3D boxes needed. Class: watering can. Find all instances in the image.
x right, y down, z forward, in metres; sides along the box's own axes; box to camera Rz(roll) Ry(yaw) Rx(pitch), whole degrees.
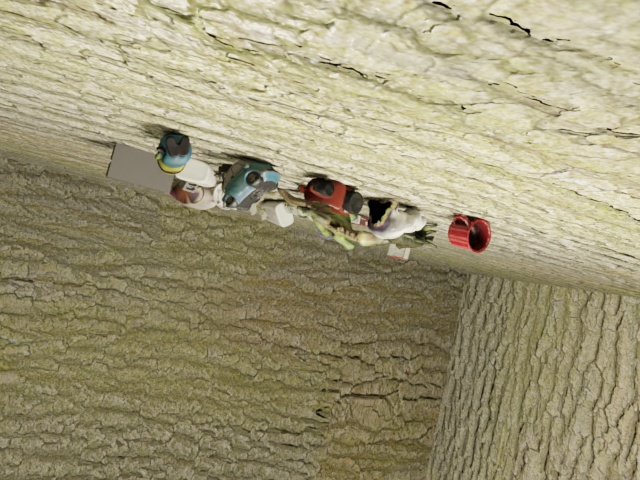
[{"bbox_3d":[-0.548,-0.190,2.125,0.348,0.104,0.223,12,176,15],"label":"watering can"}]

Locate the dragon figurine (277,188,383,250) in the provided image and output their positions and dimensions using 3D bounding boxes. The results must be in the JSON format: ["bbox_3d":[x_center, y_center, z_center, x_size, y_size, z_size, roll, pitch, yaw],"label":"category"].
[{"bbox_3d":[0.005,-0.078,1.549,0.412,0.122,0.241,27,180,16],"label":"dragon figurine"}]

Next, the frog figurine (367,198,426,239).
[{"bbox_3d":[0.216,-0.046,1.444,0.158,0.125,0.136,29,148,-33],"label":"frog figurine"}]
